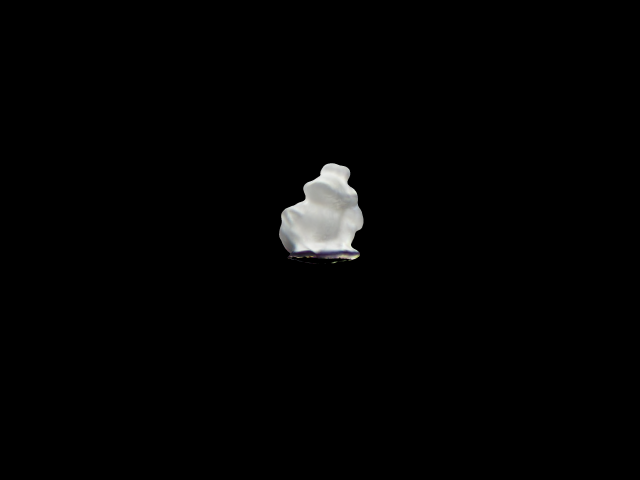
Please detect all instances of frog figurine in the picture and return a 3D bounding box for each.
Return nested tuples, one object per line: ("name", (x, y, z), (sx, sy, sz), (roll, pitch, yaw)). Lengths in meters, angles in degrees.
("frog figurine", (0.003, -0.043, 0.850), (0.137, 0.161, 0.121), (-2, -13, 7))
